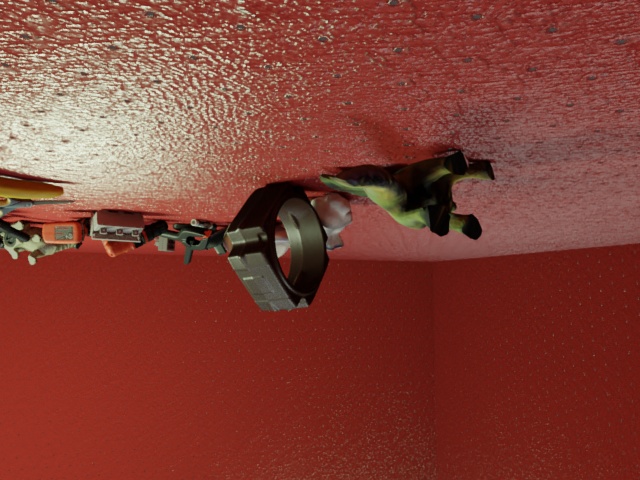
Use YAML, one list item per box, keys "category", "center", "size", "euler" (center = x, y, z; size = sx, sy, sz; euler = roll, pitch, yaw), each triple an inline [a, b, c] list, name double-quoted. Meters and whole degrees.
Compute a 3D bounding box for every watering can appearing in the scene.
- category: "watering can"
  center: [-0.196, 0.006, 1.587]
  size: [0.224, 0.105, 0.346]
  euler: [5, 172, -33]

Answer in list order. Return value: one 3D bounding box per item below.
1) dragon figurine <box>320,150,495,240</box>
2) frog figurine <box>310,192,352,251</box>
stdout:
- category: "dragon figurine"
  center: [0.100, -0.072, 0.767]
  size: [0.409, 0.122, 0.243]
  euler: [7, 179, -42]
- category: "frog figurine"
  center: [0.003, -0.055, 1.088]
  size: [0.137, 0.126, 0.155]
  euler: [10, 137, -5]
